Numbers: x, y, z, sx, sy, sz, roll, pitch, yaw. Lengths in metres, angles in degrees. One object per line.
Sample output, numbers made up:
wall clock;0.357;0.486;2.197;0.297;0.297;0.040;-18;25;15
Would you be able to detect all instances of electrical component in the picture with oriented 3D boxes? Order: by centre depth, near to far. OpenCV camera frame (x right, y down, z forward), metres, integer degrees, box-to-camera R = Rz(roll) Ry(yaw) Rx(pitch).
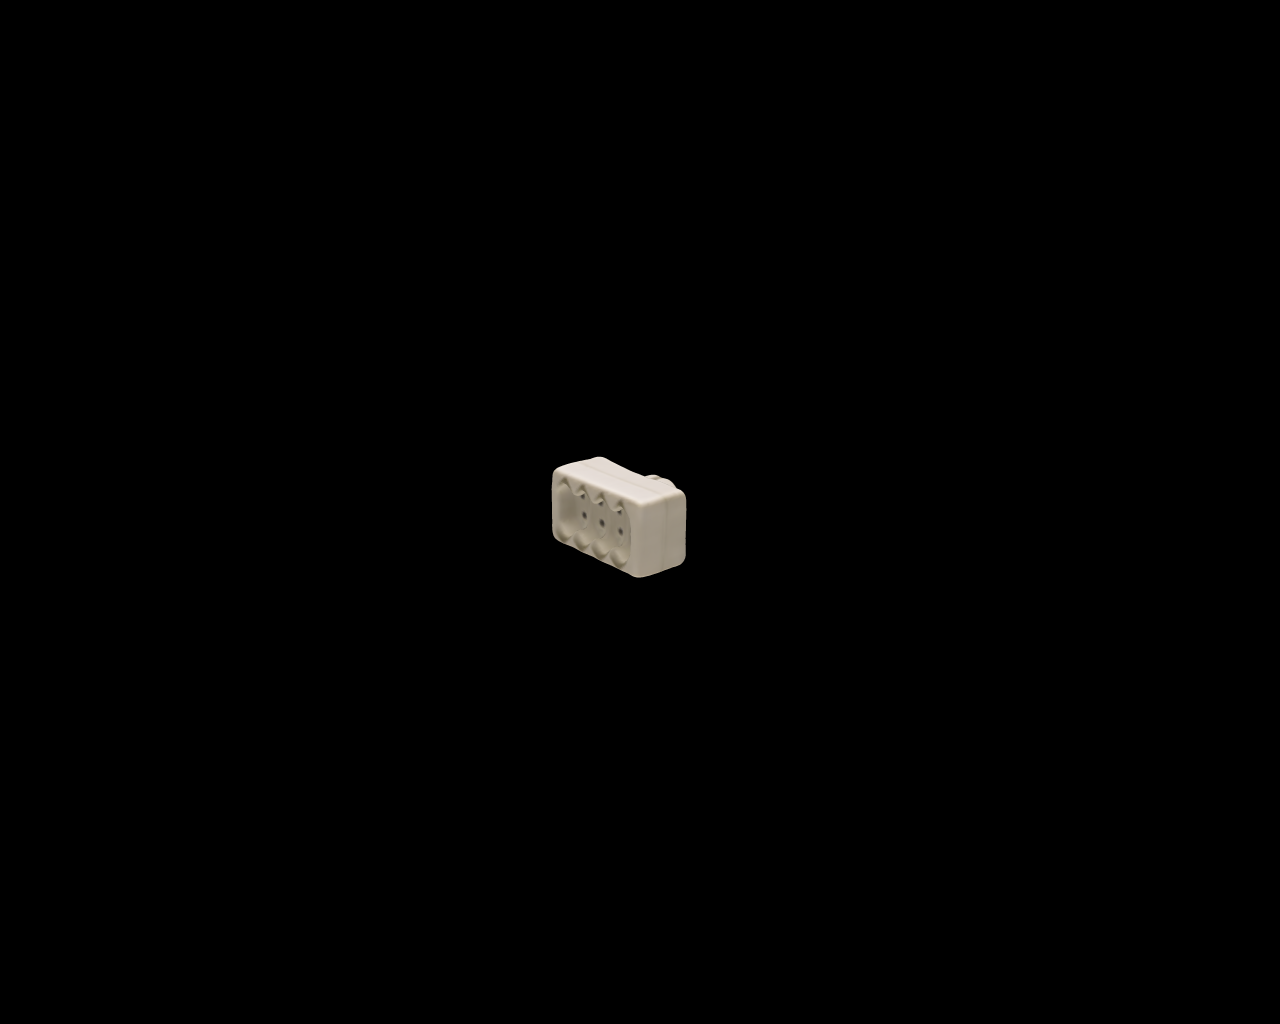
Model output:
electrical component;0.001;-0.003;0.650;0.076;0.047;0.083;-17;28;-37
